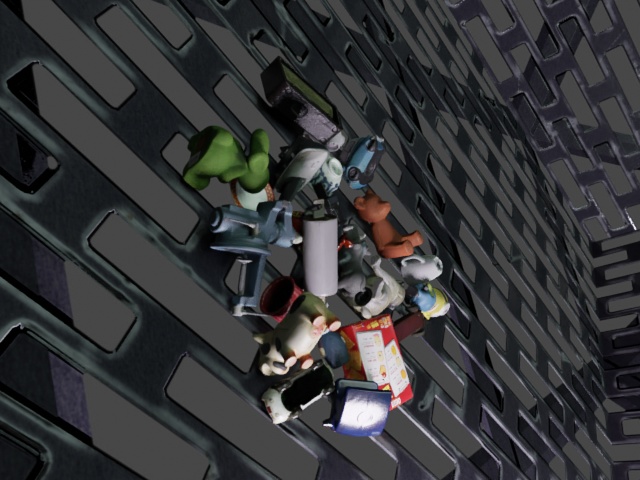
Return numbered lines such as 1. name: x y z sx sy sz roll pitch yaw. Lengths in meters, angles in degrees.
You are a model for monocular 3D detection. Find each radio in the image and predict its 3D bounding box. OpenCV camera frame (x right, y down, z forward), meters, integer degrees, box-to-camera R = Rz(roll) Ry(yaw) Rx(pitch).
1. radio: -0.044 -0.351 1.379 0.229 0.073 0.131 31 32 -37

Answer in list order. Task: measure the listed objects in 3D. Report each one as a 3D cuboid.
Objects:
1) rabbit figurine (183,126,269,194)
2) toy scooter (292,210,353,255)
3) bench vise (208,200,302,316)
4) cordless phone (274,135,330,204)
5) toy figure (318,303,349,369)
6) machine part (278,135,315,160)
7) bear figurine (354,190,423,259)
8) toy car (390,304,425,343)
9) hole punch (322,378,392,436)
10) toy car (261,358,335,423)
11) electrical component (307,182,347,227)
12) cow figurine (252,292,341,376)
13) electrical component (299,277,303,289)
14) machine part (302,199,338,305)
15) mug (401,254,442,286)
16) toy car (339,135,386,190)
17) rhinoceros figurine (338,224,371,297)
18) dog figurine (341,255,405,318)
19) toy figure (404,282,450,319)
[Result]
1. rabbit figurine: -0.167 -0.163 1.093 0.170 0.159 0.121 28 42 -37
2. toy scooter: -0.003 -0.004 1.231 0.183 0.135 0.075 51 41 -19
3. bench vise: -0.132 0.032 1.075 0.223 0.129 0.240 17 78 -56
4. cordless phone: -0.053 -0.141 1.212 0.088 0.146 0.184 33 32 -14
5. toy figure: 0.013 0.212 1.207 0.064 0.058 0.154 -18 82 -61
6. machine part: -0.055 -0.221 1.356 0.084 0.039 0.139 48 43 -16
7. bear figurine: 0.185 -0.051 1.494 0.120 0.132 0.195 -30 102 -54
8. toy car: 0.220 0.238 1.448 0.202 0.053 0.089 -20 95 -50
9. hole punch: 0.087 0.359 1.145 0.142 0.092 0.115 9 79 -18
10. toy car: -0.038 0.305 1.100 0.201 0.056 0.073 -17 80 -54
11. electrical component: 0.010 -0.083 1.335 0.048 0.075 0.119 -31 101 -54
12. cow figurine: -0.058 0.185 1.039 0.085 0.195 0.127 20 22 -39
13. electrical component: -0.021 0.117 1.239 0.063 0.021 0.094 44 43 -29
14. machine part: 0.001 0.031 1.160 0.079 0.079 0.243 -18 111 -53
15. mug: 0.298 0.077 1.580 0.109 0.107 0.081 49 40 -26
16. toy car: 0.106 -0.226 1.493 0.103 0.161 0.109 32 18 24
17. rhinoceros figurine: 0.071 0.046 1.313 0.073 0.112 0.190 30 43 -35
18. dog figurine: 0.157 0.151 1.367 0.190 0.121 0.172 41 52 -38
19. toy figure: 0.314 0.170 1.576 0.180 0.082 0.089 24 56 -39
